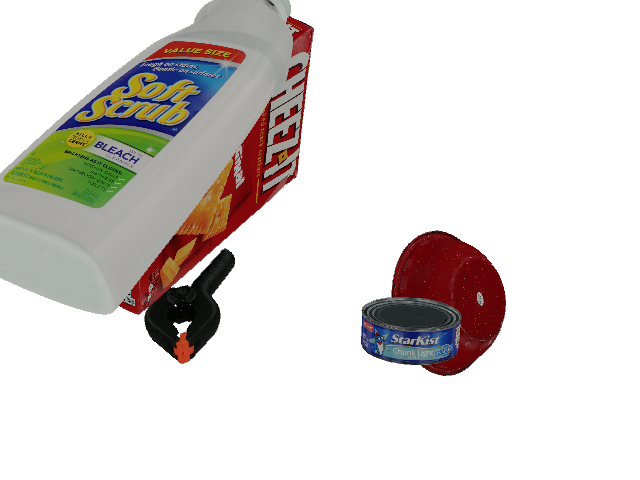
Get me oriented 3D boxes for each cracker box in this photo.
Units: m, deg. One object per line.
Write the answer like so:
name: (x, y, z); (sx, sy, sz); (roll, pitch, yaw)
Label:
cracker box: (-0.095, -0.066, 0.830); (0.072, 0.164, 0.213); (30, 49, 20)

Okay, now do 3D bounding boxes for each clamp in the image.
clamp: (-0.139, 0.063, 1.147); (0.120, 0.039, 0.171); (-16, 40, -8)

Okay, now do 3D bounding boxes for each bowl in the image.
bowl: (0.153, 0.066, 1.165); (0.161, 0.162, 0.055); (0, -7, -42)

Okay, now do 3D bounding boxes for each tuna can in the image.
tuna can: (0.077, 0.077, 0.918); (0.086, 0.034, 0.086); (2, 14, -1)

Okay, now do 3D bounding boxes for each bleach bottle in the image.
bleach bottle: (-0.096, -0.073, 0.639); (0.103, 0.250, 0.068); (18, -37, 21)
